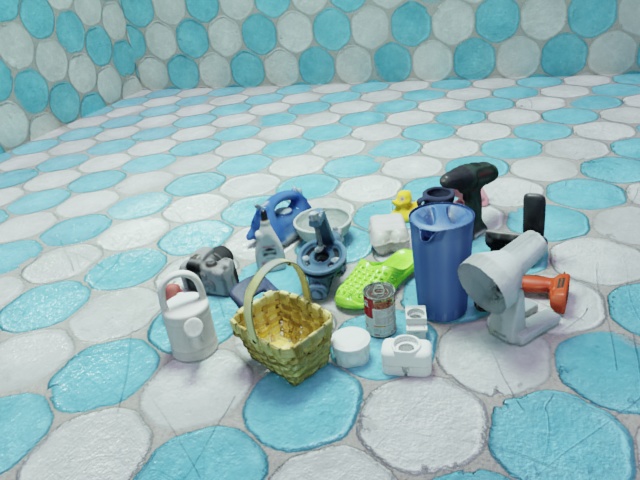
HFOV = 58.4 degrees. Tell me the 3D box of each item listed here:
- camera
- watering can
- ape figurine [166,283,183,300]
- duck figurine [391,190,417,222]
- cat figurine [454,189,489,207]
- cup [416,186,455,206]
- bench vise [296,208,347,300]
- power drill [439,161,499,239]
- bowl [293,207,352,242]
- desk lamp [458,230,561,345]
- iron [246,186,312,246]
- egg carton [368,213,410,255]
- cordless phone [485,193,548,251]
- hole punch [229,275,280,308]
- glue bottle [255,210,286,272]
[{"bbox_3d":[-0.267,0.063,1.463,0.142,0.101,0.137,6,30,23],"label":"camera"},{"bbox_3d":[-0.274,0.153,1.194,0.101,0.194,0.172,-29,35,-36],"label":"watering can"},{"bbox_3d":[-0.335,0.142,1.338,0.077,0.092,0.076,10,32,29],"label":"ape figurine"},{"bbox_3d":[0.253,-0.106,1.685,0.105,0.086,0.077,-18,30,-20],"label":"duck figurine"},{"bbox_3d":[0.437,-0.153,1.699,0.128,0.118,0.067,-15,29,-14],"label":"cat figurine"},{"bbox_3d":[0.328,-0.092,1.632,0.118,0.095,0.091,-18,30,-20],"label":"cup"},{"bbox_3d":[0.001,0.006,1.384,0.121,0.220,0.207,-6,28,2],"label":"bench vise"},{"bbox_3d":[0.396,-0.110,1.529,0.075,0.209,0.230,20,38,41],"label":"power drill"},{"bbox_3d":[0.011,-0.028,1.604,0.167,0.075,0.167,-5,28,3],"label":"bowl"},{"bbox_3d":[0.378,0.096,1.137,0.204,0.214,0.117,-22,31,-27],"label":"desk lamp"},{"bbox_3d":[-0.102,-0.084,1.662,0.118,0.142,0.259,14,34,33],"label":"iron"},{"bbox_3d":[0.185,-0.020,1.555,0.107,0.069,0.150,-6,28,2],"label":"egg carton"},{"bbox_3d":[0.480,-0.037,1.398,0.147,0.185,0.094,7,31,24],"label":"cordless phone"},{"bbox_3d":[-0.137,0.139,1.302,0.100,0.091,0.109,18,36,38],"label":"hole punch"},{"bbox_3d":[-0.135,0.001,1.475,0.078,0.173,0.037,-12,28,-9],"label":"glue bottle"}]
